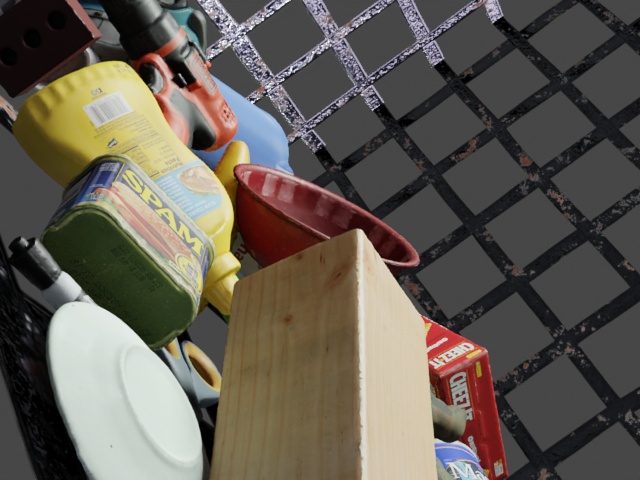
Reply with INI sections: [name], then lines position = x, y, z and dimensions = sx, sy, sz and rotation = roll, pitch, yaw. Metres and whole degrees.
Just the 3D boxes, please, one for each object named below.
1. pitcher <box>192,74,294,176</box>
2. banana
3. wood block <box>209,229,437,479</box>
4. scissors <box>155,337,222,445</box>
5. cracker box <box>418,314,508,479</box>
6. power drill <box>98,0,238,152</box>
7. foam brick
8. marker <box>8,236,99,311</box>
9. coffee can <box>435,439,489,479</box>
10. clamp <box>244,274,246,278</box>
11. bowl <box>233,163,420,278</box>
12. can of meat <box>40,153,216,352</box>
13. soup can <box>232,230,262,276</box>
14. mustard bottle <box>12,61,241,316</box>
[pitcher]
position = -0.139, -0.118, 1.165
dimensions = 0.242, 0.149, 0.145
rotation = 33, 38, -72
[banana]
position = -0.086, 0.000, 0.826
dimensions = 0.037, 0.070, 0.197
rotation = 16, 39, 1
[wood block]
position = 0.004, 0.103, 0.567
dimensions = 0.090, 0.090, 0.206
rotation = 53, 23, -33
[scissors]
position = -0.072, 0.106, 0.646
dimensions = 0.096, 0.016, 0.202
rotation = 45, 8, -45
[cracker box]
position = 0.106, 0.168, 1.188
dimensions = 0.214, 0.072, 0.164
rotation = 28, -43, 56
[power drill]
position = -0.142, -0.114, 0.865
dimensions = 0.184, 0.057, 0.187
rotation = 55, 30, -28
[foam brick]
position = -0.209, -0.149, 0.791
dimensions = 0.053, 0.078, 0.051
rotation = 53, 3, -11
[marker]
position = -0.122, 0.044, 0.568
dimensions = 0.121, 0.020, 0.020
rotation = 52, 4, -24
[coffee can]
position = 0.129, 0.273, 1.019
dimensions = 0.102, 0.103, 0.140
rotation = 52, 5, -30
[clamp]
position = -0.052, 0.063, 1.145
dimensions = 0.164, 0.036, 0.210
rotation = 63, -5, -21
[bowl]
position = -0.005, 0.001, 0.833
dimensions = 0.162, 0.055, 0.162
rotation = 26, 13, -7
[can of meat]
position = -0.113, 0.007, 0.635
dimensions = 0.102, 0.057, 0.084
rotation = 47, 15, -17
[soup can]
position = -0.037, 0.010, 0.918
dimensions = 0.102, 0.068, 0.068
rotation = 34, 6, -5
[mustard bottle]
position = -0.115, -0.029, 0.723
dimensions = 0.096, 0.058, 0.191
rotation = -33, 81, -42
